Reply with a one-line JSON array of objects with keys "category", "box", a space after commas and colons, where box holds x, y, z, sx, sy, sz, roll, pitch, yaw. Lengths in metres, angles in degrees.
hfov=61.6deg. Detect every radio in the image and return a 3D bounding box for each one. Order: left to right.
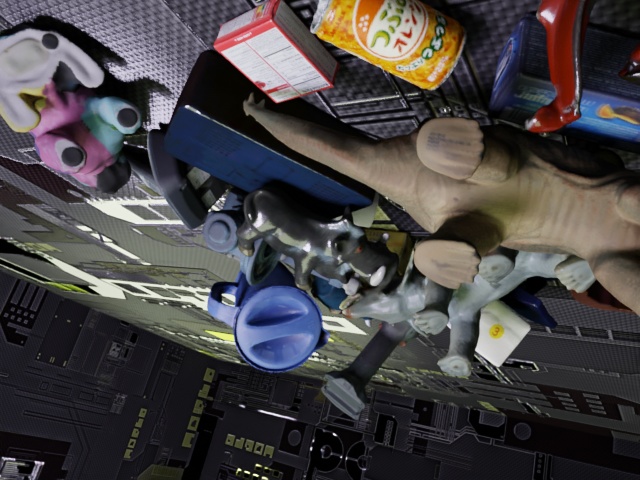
[{"category": "radio", "box": [-0.055, -0.101, 0.605, 0.229, 0.073, 0.131, 25, 158, -22]}]

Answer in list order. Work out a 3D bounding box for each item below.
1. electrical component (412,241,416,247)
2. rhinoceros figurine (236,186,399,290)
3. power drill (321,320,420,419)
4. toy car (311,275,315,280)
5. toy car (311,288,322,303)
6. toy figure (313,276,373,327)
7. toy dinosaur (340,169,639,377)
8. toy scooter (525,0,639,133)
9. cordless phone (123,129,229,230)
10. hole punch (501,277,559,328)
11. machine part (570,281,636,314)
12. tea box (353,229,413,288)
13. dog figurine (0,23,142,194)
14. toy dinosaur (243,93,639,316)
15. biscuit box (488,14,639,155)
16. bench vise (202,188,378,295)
[{"category": "electrical component", "box": [0.187, 0.024, 0.828, 0.063, 0.021, 0.094, -6, 150, 44]}, {"category": "rhinoceros figurine", "box": [-0.001, -0.002, 0.614, 0.190, 0.073, 0.112, 27, 135, -11]}, {"category": "power drill", "box": [0.096, 0.181, 0.857, 0.086, 0.207, 0.231, 42, 155, 18]}, {"category": "toy car", "box": [-0.006, 0.051, 0.981, 0.089, 0.053, 0.202, -5, 154, 13]}, {"category": "toy car", "box": [0.050, 0.083, 0.948, 0.056, 0.073, 0.201, 38, -172, 27]}, {"category": "toy figure", "box": [0.047, 0.090, 0.852, 0.154, 0.064, 0.058, 34, -169, -49]}, {"category": "toy dinosaur", "box": [0.199, 0.019, 0.631, 0.131, 0.192, 0.405, 37, 126, -16]}, {"category": "toy scooter", "box": [0.184, -0.119, 0.301, 0.184, 0.135, 0.075, 14, -161, 12]}, {"category": "cordless phone", "box": [-0.229, -0.104, 0.732, 0.184, 0.089, 0.146, 30, 164, 15]}, {"category": "hole punch", "box": [0.289, 0.067, 0.778, 0.116, 0.092, 0.142, 3, 160, 39]}, {"category": "machine part", "box": [0.409, 0.044, 0.674, 0.179, 0.056, 0.179, 13, 159, 5]}, {"category": "tea box", "box": [0.111, 0.047, 0.876, 0.098, 0.068, 0.169, 7, 159, 25]}, {"category": "dog figurine", "box": [-0.298, -0.137, 0.632, 0.191, 0.108, 0.219, 48, 162, -18]}, {"category": "toy dinosaur", "box": [0.123, -0.041, 0.412, 0.472, 0.105, 0.198, 22, -159, 12]}, {"category": "biscuit box", "box": [0.233, -0.106, 0.396, 0.203, 0.063, 0.059, 15, 160, 3]}, {"category": "bench vise", "box": [-0.049, 0.010, 0.751, 0.241, 0.129, 0.223, 26, 179, 12]}]
